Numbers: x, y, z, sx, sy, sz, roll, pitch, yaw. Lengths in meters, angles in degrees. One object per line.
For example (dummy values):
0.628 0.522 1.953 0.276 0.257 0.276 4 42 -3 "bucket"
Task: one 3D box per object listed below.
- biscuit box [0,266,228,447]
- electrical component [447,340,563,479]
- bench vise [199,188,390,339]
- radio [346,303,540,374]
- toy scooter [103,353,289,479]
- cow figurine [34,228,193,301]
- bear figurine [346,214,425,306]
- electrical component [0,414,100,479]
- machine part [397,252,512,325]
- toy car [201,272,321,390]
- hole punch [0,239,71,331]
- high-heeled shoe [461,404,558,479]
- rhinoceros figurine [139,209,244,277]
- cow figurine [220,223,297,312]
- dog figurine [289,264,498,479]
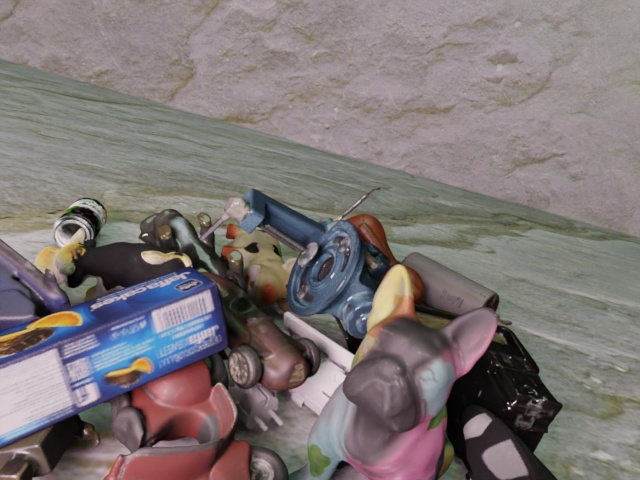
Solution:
-0.173 0.084 0.409 0.203 0.059 0.063 -20 22 -29 "biscuit box"
0.178 0.173 0.569 0.058 0.114 0.134 17 16 -12 "electrical component"
-0.008 0.005 0.631 0.240 0.129 0.224 32 31 -28 "bench vise"
0.154 0.145 0.700 0.230 0.073 0.131 13 16 -5 "radio"
-0.119 0.152 0.422 0.135 0.075 0.184 -1 32 -42 "toy scooter"
-0.236 0.033 0.615 0.167 0.098 0.068 12 57 -22 "cow figurine"
0.088 0.056 0.903 0.196 0.132 0.120 64 5 29 "bear figurine"
-0.208 0.154 0.389 0.078 0.045 0.102 -14 18 -3 "electrical component"
0.220 0.088 0.941 0.244 0.079 0.079 31 22 37 "machine part"
-0.082 0.079 0.545 0.089 0.053 0.202 1 26 -42 "toy car"
-0.275 0.071 0.452 0.116 0.142 0.092 30 42 12 "hole punch"
0.120 0.223 0.387 0.086 0.145 0.249 48 1 -12 "high-heeled shoe"
-0.177 0.020 0.733 0.073 0.112 0.190 -32 59 -32 "rhinoceros figurine"
-0.086 0.043 0.793 0.127 0.085 0.195 7 18 -10 "cow figurine"
0.068 0.127 0.434 0.109 0.219 0.191 29 21 26 "dog figurine"
